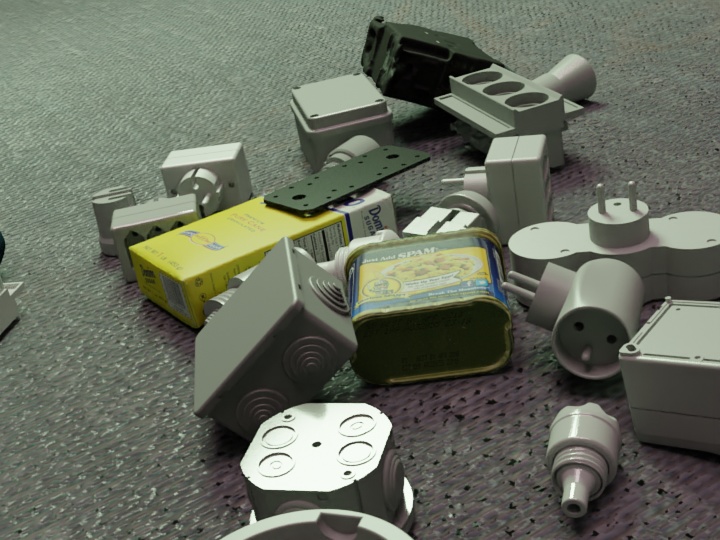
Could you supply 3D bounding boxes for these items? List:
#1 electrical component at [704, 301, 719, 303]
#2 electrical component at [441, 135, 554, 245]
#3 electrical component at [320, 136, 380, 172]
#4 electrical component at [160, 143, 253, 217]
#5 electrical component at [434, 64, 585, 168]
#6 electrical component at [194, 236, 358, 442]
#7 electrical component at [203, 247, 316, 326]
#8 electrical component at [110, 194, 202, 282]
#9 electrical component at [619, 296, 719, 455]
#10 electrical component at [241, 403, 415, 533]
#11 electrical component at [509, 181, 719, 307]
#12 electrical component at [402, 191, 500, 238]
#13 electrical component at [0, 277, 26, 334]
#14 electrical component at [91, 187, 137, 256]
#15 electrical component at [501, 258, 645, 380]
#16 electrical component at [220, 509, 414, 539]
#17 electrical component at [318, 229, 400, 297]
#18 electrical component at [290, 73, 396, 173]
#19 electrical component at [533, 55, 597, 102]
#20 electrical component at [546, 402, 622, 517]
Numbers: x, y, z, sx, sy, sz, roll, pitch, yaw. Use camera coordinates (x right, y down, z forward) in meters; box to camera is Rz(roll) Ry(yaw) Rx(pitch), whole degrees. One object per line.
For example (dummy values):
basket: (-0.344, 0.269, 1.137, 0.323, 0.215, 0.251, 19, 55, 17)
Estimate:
electrical component: (0.208, 0.039, 0.580, 0.061, 0.035, 0.035, 16, 37, 38)
electrical component: (0.097, -0.057, 0.777, 0.077, 0.065, 0.047, -2, 28, 17)
electrical component: (-0.012, -0.083, 0.898, 0.040, 0.040, 0.078, 9, 32, 35)
electrical component: (-0.133, -0.069, 0.910, 0.066, 0.047, 0.076, -6, 27, 9)
electrical component: (0.124, -0.126, 0.907, 0.079, 0.063, 0.121, -18, 27, -14)
electrical component: (-0.049, 0.042, 0.613, 0.099, 0.048, 0.099, -48, 22, 15)
electrical component: (-0.067, 0.020, 0.711, 0.081, 0.043, 0.043, -28, 31, -31)
electrical component: (-0.156, -0.033, 0.847, 0.066, 0.047, 0.076, -12, 26, -3)
electrical component: (0.177, 0.055, 0.537, 0.096, 0.061, 0.062, 2, 29, 41)
electrical component: (-0.016, 0.104, 0.517, 0.080, 0.051, 0.080, -9, 26, 4)
electrical component: (0.162, -0.021, 0.671, 0.138, 0.073, 0.052, -4, 28, 14)
electrical component: (0.066, -0.024, 0.747, 0.066, 0.048, 0.055, 11, 41, 37)
electrical component: (-0.281, 0.020, 0.772, 0.042, 0.063, 0.081, -3, 27, 13)
electrical component: (-0.197, -0.040, 0.878, 0.040, 0.046, 0.040, -8, 26, 4)
electrical component: (0.120, 0.020, 0.612, 0.079, 0.043, 0.077, 22, 26, 11)
electrical component: (-0.020, 0.151, 0.414, 0.108, 0.060, 0.108, -9, 26, 4)
electrical component: (0.000, 0.000, 0.727, 0.062, 0.048, 0.048, -9, 26, 20)
electrical component: (-0.016, -0.134, 0.983, 0.078, 0.057, 0.113, -14, 26, -7)
electrical component: (0.181, -0.167, 0.994, 0.065, 0.044, 0.044, -31, 32, -25)
electrical component: (0.105, 0.093, 0.512, 0.035, 0.035, 0.061, -1, 30, 19)
